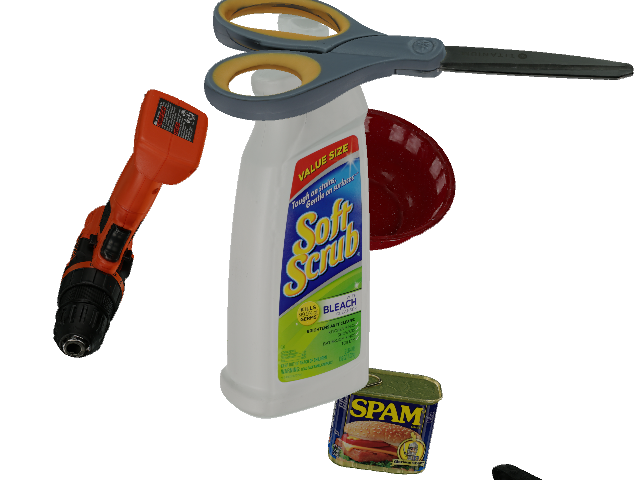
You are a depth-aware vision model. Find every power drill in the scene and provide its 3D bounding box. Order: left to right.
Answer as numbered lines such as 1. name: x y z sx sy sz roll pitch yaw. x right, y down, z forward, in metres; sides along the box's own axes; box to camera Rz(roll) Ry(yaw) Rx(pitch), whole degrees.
1. power drill: -0.160 -0.016 0.870 0.057 0.188 0.184 25 30 -18

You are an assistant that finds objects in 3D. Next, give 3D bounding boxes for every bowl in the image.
1. bowl: 0.035 -0.044 0.948 0.162 0.162 0.055 0 -40 -11

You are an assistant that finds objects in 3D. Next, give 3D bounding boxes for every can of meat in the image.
1. can of meat: 0.060 0.175 1.033 0.102 0.084 0.057 8 17 -1

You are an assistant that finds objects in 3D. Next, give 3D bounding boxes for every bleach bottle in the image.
1. bleach bottle: -0.017 -0.018 0.686 0.102 0.251 0.068 -12 22 -31

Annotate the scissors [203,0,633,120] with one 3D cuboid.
1. scissors: 0.034 -0.076 0.494 0.202 0.016 0.096 17 50 18

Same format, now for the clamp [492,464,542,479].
1. clamp: 0.218 0.243 0.830 0.210 0.036 0.164 0 33 26
